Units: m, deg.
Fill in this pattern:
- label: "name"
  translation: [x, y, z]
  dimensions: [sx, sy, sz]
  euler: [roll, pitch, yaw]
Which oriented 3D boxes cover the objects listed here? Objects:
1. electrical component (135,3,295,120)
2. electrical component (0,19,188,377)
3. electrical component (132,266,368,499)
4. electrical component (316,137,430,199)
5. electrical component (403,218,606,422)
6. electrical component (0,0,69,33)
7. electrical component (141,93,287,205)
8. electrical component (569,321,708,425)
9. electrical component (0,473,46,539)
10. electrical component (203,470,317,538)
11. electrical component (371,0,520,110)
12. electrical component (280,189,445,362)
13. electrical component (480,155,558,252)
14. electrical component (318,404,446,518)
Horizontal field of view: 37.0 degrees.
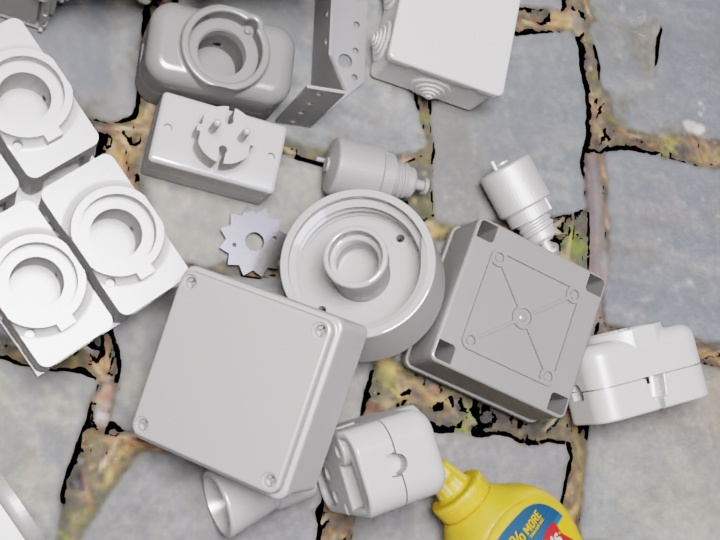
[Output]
- label: "electrical component"
  translation: [-0.094, -0.136, 0.703]
  dimensions: [0.095, 0.059, 0.053]
  euler: [9, 78, -18]
- label: "electrical component"
  translation: [-0.200, -0.044, 0.648]
  dimensions: [0.105, 0.060, 0.186]
  euler: [-35, 94, -21]
- label: "electrical component"
  translation: [-0.066, 0.066, 0.643]
  dimensions: [0.109, 0.056, 0.108]
  euler: [19, 90, 22]
- label: "electrical component"
  translation: [0.010, -0.065, 0.738]
  dimensions: [0.078, 0.040, 0.040]
  euler: [11, 77, -18]
- label: "electrical component"
  translation: [0.100, 0.036, 0.745]
  dimensions: [0.109, 0.056, 0.108]
  euler: [25, 73, -14]
- label: "electrical component"
  translation: [-0.219, -0.195, 0.666]
  dimensions: [0.096, 0.062, 0.061]
  euler: [16, 76, -17]
- label: "electrical component"
  translation: [-0.089, -0.081, 0.686]
  dimensions: [0.083, 0.076, 0.047]
  euler: [14, 77, -17]
- label: "electrical component"
  translation: [0.195, 0.072, 0.774]
  dimensions: [0.095, 0.054, 0.059]
  euler: [-11, 85, -21]
- label: "electrical component"
  translation: [-0.212, 0.147, 0.596]
  dimensions: [0.056, 0.089, 0.050]
  euler: [-34, 93, -22]
- label: "electrical component"
  translation: [-0.061, 0.137, 0.679]
  dimensions: [0.065, 0.044, 0.044]
  euler: [-17, 87, -26]
- label: "electrical component"
  translation: [0.060, -0.170, 0.769]
  dimensions: [0.100, 0.048, 0.099]
  euler: [16, 76, -17]
- label: "electrical component"
  translation: [0.000, 0.000, 0.691]
  dimensions: [0.108, 0.060, 0.108]
  euler: [-2, 73, 5]
- label: "electrical component"
  translation: [0.119, -0.046, 0.774]
  dimensions: [0.040, 0.040, 0.078]
  euler: [-29, 91, -22]
- label: "electrical component"
  translation: [0.012, 0.119, 0.678]
  dimensions: [0.059, 0.095, 0.053]
  euler: [-15, 87, -21]
